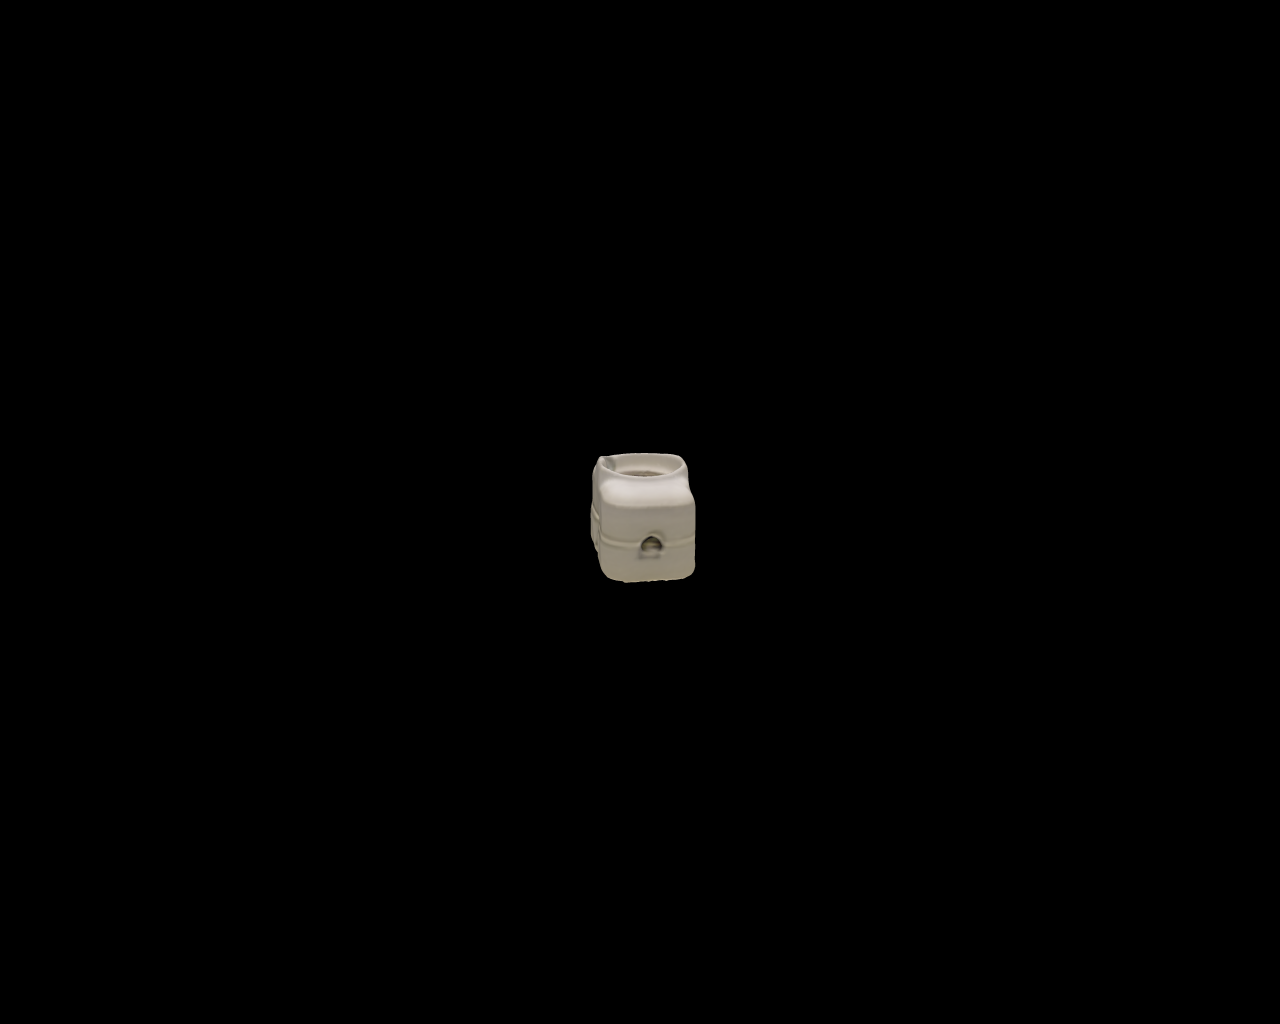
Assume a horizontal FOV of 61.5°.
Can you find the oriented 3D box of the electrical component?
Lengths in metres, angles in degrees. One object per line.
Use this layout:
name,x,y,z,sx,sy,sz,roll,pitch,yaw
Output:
electrical component,0.001,-0.003,0.650,0.054,0.059,0.095,-2,18,-7
